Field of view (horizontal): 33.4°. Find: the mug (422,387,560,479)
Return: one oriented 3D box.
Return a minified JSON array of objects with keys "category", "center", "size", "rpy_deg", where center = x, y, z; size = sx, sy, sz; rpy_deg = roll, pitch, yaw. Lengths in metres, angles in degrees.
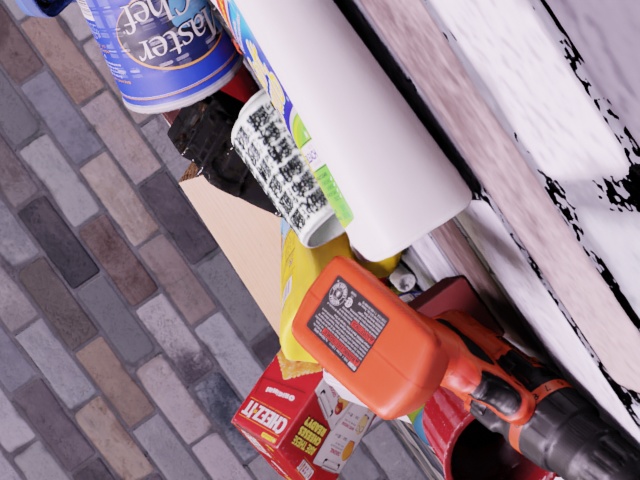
[{"category":"mug","center":[0.138,0.153,0.823],"size":[0.117,0.093,0.081],"rpy_deg":[18,-169,-16]}]

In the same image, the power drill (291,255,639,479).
[{"category":"power drill","center":[0.086,0.083,0.615],"size":[0.187,0.057,0.185],"rpy_deg":[27,-173,-44]}]

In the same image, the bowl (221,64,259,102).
[{"category":"bowl","center":[-0.105,-0.161,1.094],"size":[0.162,0.055,0.162],"rpy_deg":[54,175,7]}]

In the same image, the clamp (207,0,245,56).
[{"category":"clamp","center":[-0.061,-0.170,0.736],"size":[0.120,0.039,0.171],"rpy_deg":[59,175,-4]}]

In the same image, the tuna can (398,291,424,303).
[{"category":"tuna can","center":[0.078,0.085,0.861],"size":[0.086,0.086,0.034],"rpy_deg":[57,176,-29]}]

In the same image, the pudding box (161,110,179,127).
[{"category":"pudding box","center":[-0.116,-0.094,1.116],"size":[0.114,0.039,0.090],"rpy_deg":[52,176,47]}]

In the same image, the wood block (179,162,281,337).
[{"category":"wood block","center":[-0.034,-0.009,1.028],"size":[0.206,0.091,0.090],"rpy_deg":[59,-146,-27]}]

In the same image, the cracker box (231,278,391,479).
[{"category":"cracker box","center":[0.011,0.151,1.154],"size":[0.072,0.213,0.164],"rpy_deg":[24,159,31]}]

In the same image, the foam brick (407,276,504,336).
[{"category":"foam brick","center":[0.092,0.061,0.779],"size":[0.053,0.051,0.078],"rpy_deg":[56,175,0]}]

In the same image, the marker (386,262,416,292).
[{"category":"marker","center":[0.051,0.010,0.985],"size":[0.121,0.020,0.020],"rpy_deg":[48,172,52]}]

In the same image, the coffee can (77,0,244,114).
[{"category":"coffee can","center":[-0.130,-0.183,0.814],"size":[0.103,0.102,0.140],"rpy_deg":[47,163,55]}]

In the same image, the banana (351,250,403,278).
[{"category":"banana","center":[0.042,-0.001,0.891],"size":[0.069,0.037,0.198],"rpy_deg":[58,174,1]}]

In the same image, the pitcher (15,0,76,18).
[{"category":"pitcher","center":[-0.250,-0.322,0.926],"size":[0.149,0.145,0.243],"rpy_deg":[55,173,27]}]

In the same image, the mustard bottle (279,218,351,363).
[{"category":"mustard bottle","center":[-0.005,0.001,0.901],"size":[0.096,0.058,0.191],"rpy_deg":[110,162,-48]}]

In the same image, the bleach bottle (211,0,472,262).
[{"category":"bleach bottle","center":[-0.013,-0.109,0.589],"size":[0.251,0.068,0.102],"rpy_deg":[57,175,-1]}]
